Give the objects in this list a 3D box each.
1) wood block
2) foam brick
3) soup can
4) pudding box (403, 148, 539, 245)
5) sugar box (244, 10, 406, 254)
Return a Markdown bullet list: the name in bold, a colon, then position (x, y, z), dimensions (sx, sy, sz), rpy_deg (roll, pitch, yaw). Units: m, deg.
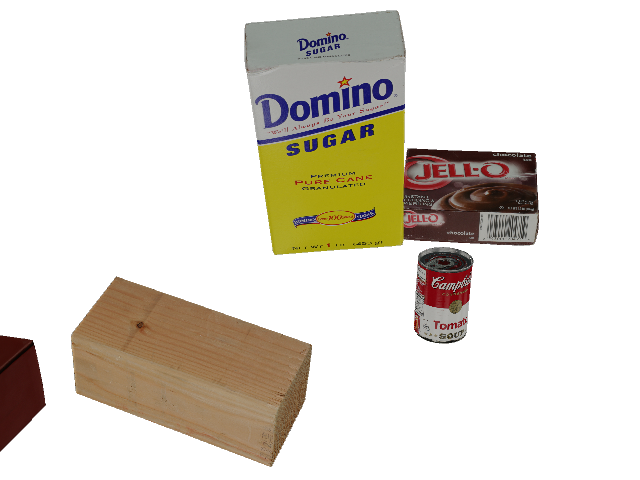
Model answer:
- **wood block**: position (-0.122, 0.123, 1.016), dimensions (0.206, 0.090, 0.090), rpy_deg (18, 44, 12)
- **foam brick**: position (-0.222, 0.102, 0.683), dimensions (0.053, 0.051, 0.078), rpy_deg (6, 29, 22)
- **soup can**: position (0.152, 0.068, 1.328), dimensions (0.068, 0.102, 0.068), rpy_deg (1, 24, -1)
- **pudding box**: position (0.124, -0.038, 0.890), dimensions (0.113, 0.039, 0.090), rpy_deg (4, 39, 6)
- **sugar box**: position (0.006, -0.061, 0.674), dimensions (0.093, 0.048, 0.176), rpy_deg (-5, -36, 1)
